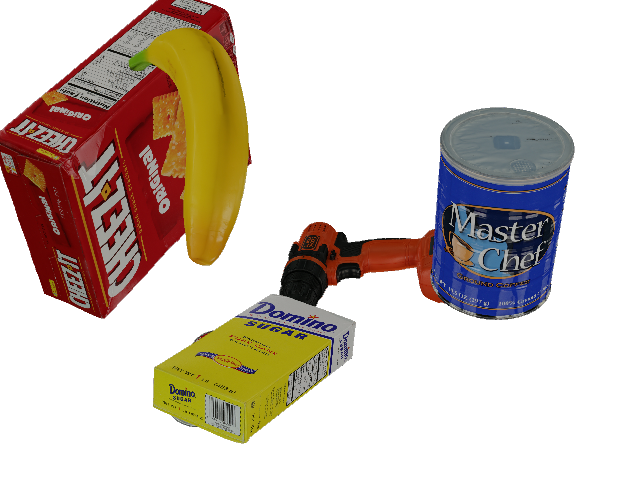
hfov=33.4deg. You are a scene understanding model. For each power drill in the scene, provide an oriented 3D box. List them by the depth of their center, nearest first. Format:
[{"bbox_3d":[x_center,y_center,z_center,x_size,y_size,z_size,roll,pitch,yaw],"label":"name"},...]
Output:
[{"bbox_3d":[0.052,0.034,1.197,0.188,0.057,0.184,1,29,11],"label":"power drill"}]

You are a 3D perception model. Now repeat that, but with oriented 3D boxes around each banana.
[{"bbox_3d":[-0.072,-0.073,0.643,0.037,0.070,0.198,14,37,-32],"label":"banana"}]

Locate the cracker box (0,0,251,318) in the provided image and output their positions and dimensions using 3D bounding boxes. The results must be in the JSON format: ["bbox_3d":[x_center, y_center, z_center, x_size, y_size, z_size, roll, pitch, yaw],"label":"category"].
[{"bbox_3d":[-0.144,-0.069,0.845,0.072,0.164,0.213,20,50,23],"label":"cracker box"}]

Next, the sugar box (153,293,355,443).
[{"bbox_3d":[-0.052,0.103,0.913,0.093,0.048,0.175,18,29,26],"label":"sugar box"}]

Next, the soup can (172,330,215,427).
[{"bbox_3d":[-0.118,0.143,1.106,0.068,0.068,0.102,0,16,11],"label":"soup can"}]

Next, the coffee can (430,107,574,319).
[{"bbox_3d":[0.144,-0.022,0.863,0.103,0.140,0.103,0,38,0],"label":"coffee can"}]
